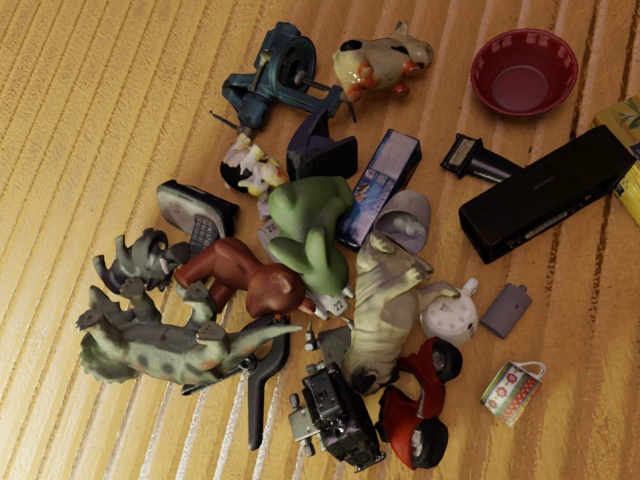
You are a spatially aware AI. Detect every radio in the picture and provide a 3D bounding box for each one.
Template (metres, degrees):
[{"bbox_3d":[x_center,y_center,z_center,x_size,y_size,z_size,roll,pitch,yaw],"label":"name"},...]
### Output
[{"bbox_3d":[0.316,-0.058,0.772,0.230,0.131,0.073,-29,68,3],"label":"radio"}]

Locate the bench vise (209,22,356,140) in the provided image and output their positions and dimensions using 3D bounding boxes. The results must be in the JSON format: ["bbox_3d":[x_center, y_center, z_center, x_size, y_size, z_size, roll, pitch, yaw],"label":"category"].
[{"bbox_3d":[-0.054,-0.263,0.945,0.241,0.128,0.223,26,83,25],"label":"bench vise"}]

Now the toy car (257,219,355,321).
[{"bbox_3d":[-0.024,0.040,0.869,0.073,0.056,0.202,-40,67,-1],"label":"toy car"}]

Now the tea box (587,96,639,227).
[{"bbox_3d":[0.459,-0.108,0.770,0.068,0.098,0.170,-26,66,3],"label":"tea box"}]

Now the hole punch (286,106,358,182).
[{"bbox_3d":[-0.008,-0.143,0.888,0.116,0.142,0.092,-29,69,-11],"label":"hole punch"}]

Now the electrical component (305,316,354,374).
[{"bbox_3d":[0.022,0.160,0.824,0.102,0.045,0.078,-9,69,11],"label":"electrical component"}]

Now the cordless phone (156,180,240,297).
[{"bbox_3d":[-0.230,0.002,0.931,0.147,0.088,0.184,23,99,20],"label":"cordless phone"}]

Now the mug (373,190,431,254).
[{"bbox_3d":[0.133,-0.023,0.831,0.081,0.109,0.107,15,35,15],"label":"mug"}]

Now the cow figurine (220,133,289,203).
[{"bbox_3d":[-0.118,-0.111,0.906,0.098,0.068,0.168,-47,35,2],"label":"cow figurine"}]

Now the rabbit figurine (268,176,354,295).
[{"bbox_3d":[-0.002,-0.002,0.775,0.121,0.159,0.170,-21,85,15],"label":"rabbit figurine"}]

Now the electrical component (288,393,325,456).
[{"bbox_3d":[-0.017,0.268,0.795,0.063,0.021,0.094,-38,61,36],"label":"electrical component"}]

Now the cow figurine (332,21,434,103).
[{"bbox_3d":[0.109,-0.303,0.904,0.195,0.085,0.127,-15,63,-28],"label":"cow figurine"}]

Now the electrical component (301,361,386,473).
[{"bbox_3d":[0.028,0.238,0.733,0.058,0.134,0.115,-31,44,2],"label":"electrical component"}]

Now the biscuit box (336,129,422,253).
[{"bbox_3d":[0.094,-0.076,0.873,0.059,0.062,0.202,27,82,20],"label":"biscuit box"}]

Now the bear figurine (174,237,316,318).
[{"bbox_3d":[-0.111,0.076,0.828,0.132,0.120,0.196,-48,49,-11],"label":"bear figurine"}]

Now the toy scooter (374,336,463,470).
[{"bbox_3d":[0.121,0.220,0.762,0.135,0.075,0.183,10,86,39],"label":"toy scooter"}]

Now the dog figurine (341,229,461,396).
[{"bbox_3d":[0.072,0.097,0.745,0.190,0.121,0.172,-53,30,11],"label":"dog figurine"}]

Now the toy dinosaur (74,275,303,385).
[{"bbox_3d":[-0.218,0.161,0.818,0.405,0.192,0.131,11,49,15],"label":"toy dinosaur"}]

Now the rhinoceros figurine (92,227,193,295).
[{"bbox_3d":[-0.296,0.040,0.899,0.190,0.073,0.112,-24,86,30],"label":"rhinoceros figurine"}]

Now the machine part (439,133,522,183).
[{"bbox_3d":[0.267,-0.119,0.857,0.139,0.039,0.084,25,72,22],"label":"machine part"}]
